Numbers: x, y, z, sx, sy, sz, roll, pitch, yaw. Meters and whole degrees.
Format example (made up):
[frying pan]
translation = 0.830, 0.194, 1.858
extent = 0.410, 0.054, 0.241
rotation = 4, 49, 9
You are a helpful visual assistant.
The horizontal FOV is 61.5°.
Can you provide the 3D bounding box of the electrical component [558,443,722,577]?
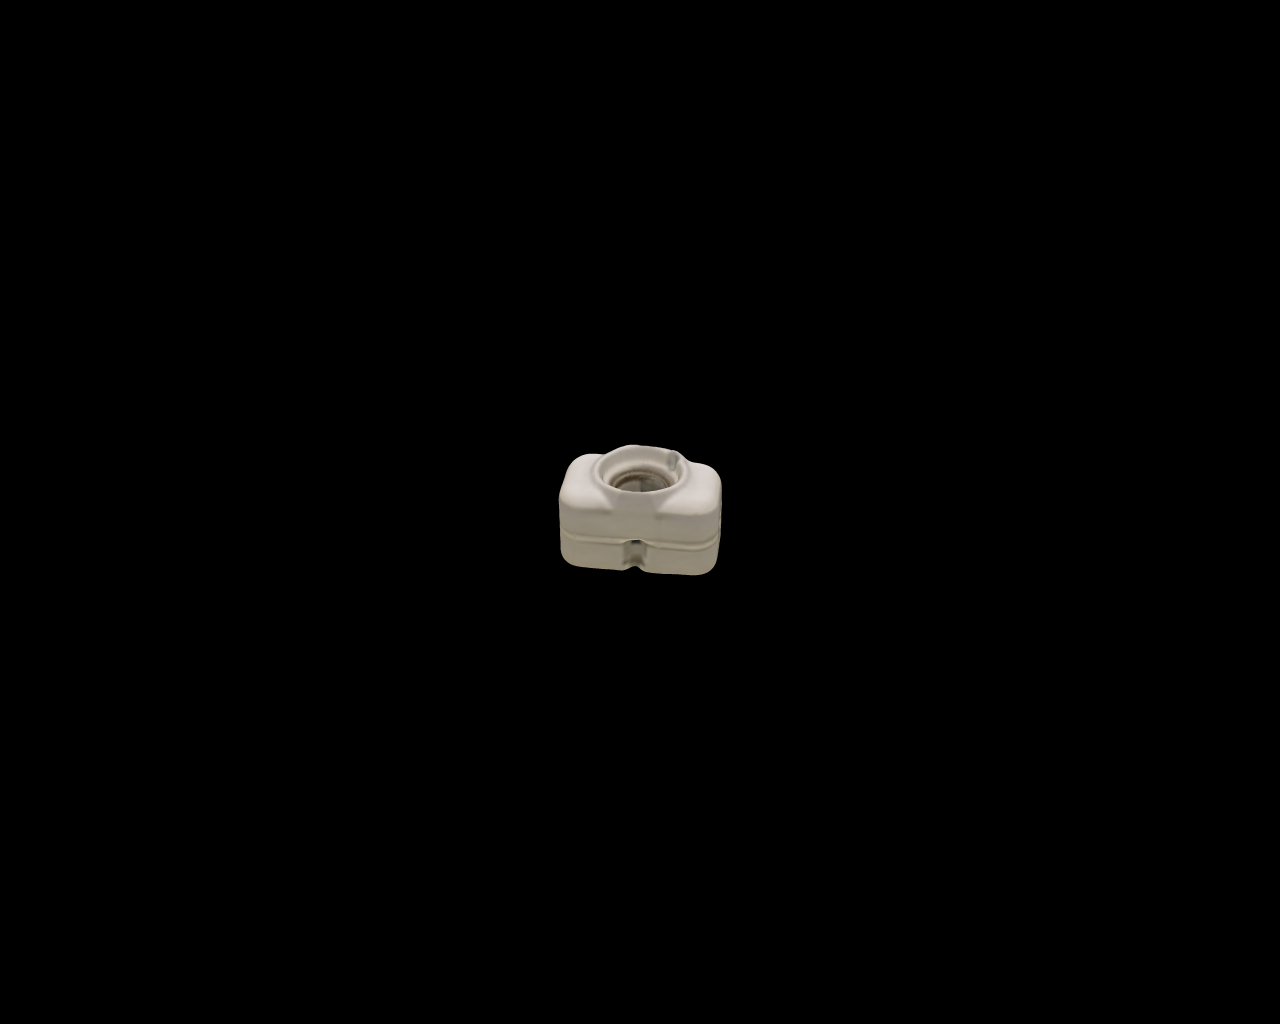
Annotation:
[electrical component]
translation = 0.001, -0.003, 0.650
extent = 0.095, 0.059, 0.054
rotation = 5, 36, 7
